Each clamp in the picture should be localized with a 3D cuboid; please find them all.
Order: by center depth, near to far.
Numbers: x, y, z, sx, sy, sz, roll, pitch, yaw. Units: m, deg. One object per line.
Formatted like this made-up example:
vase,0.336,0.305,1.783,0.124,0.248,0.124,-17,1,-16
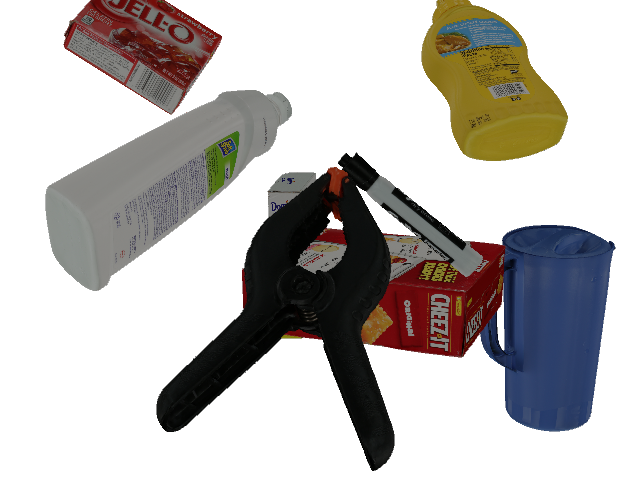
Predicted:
clamp,0.001,0.040,0.557,0.120,0.171,0.039,19,-27,12

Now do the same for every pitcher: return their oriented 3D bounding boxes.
pitcher,0.279,0.110,1.325,0.149,0.243,0.144,5,18,18

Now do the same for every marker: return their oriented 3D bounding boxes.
marker,0.061,-0.019,0.744,0.121,0.020,0.020,39,-2,-3

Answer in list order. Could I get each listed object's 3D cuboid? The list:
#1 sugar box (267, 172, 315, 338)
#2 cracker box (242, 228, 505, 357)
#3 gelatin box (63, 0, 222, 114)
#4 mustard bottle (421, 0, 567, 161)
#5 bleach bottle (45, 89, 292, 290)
sugar box,-0.032,0.016,1.232,0.048,0.176,0.093,0,17,10
cracker box,0.055,0.046,1.024,0.214,0.072,0.164,6,17,21
gelatin box,-0.122,-0.139,0.739,0.089,0.073,0.030,32,-47,-8
mustard bottle,0.144,-0.159,0.970,0.096,0.192,0.058,-11,-37,-11
bleach bottle,-0.123,-0.061,0.948,0.068,0.103,0.250,37,53,25
